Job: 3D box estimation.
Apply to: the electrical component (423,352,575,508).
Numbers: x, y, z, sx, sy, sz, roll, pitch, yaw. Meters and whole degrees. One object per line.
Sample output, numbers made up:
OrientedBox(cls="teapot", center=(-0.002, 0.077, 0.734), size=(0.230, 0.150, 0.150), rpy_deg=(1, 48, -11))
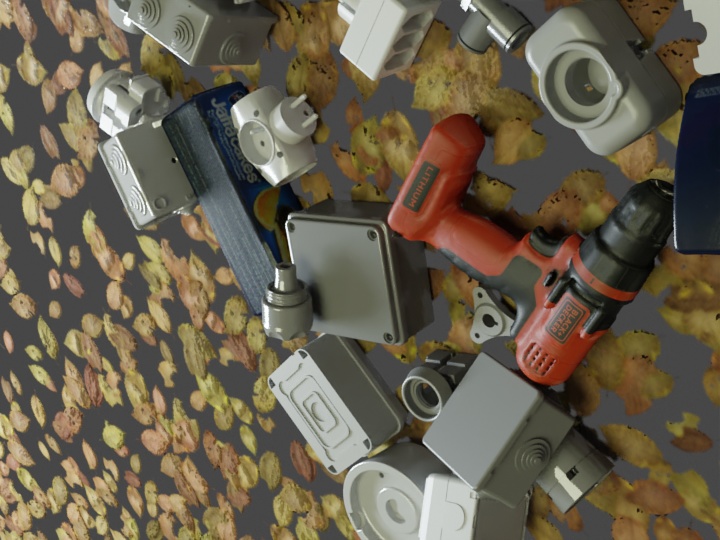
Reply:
OrientedBox(cls="electrical component", center=(0.107, 0.124, 0.831), size=(0.099, 0.048, 0.100), rpy_deg=(-56, 29, 1))

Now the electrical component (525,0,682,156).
OrientedBox(cls="electrical component", center=(0.156, -0.126, 0.703), size=(0.095, 0.059, 0.054), rpy_deg=(56, 136, 5))

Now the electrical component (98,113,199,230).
OrientedBox(cls="electrical component", center=(-0.180, -0.096, 0.996), size=(0.048, 0.100, 0.099), rpy_deg=(-18, 98, 59))

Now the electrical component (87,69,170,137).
OrientedBox(cls="electrical component", center=(-0.224, -0.157, 1.034), size=(0.057, 0.058, 0.078), rpy_deg=(37, 131, 20))

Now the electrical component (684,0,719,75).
OrientedBox(cls="electrical component", center=(0.243, -0.147, 0.617), size=(0.089, 0.056, 0.050), rpy_deg=(-1, 109, 43))

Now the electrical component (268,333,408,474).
OrientedBox(cls="electrical component", center=(-0.020, 0.118, 0.984), size=(0.113, 0.057, 0.078), rpy_deg=(54, 135, 8))

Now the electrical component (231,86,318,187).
OrientedBox(cls="electrical component", center=(-0.064, -0.121, 0.915), size=(0.079, 0.044, 0.077), rpy_deg=(-31, 88, 46))

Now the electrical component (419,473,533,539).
OrientedBox(cls="electrical component", center=(0.098, 0.204, 0.899), size=(0.061, 0.096, 0.061), rpy_deg=(4, 83, 41))

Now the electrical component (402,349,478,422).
OrientedBox(cls="electrical component", center=(0.068, 0.096, 0.895), size=(0.066, 0.055, 0.048), rpy_deg=(4, 113, 41))

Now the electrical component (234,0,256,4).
OrientedBox(cls="electrical component", center=(-0.086, -0.260, 0.855), size=(0.096, 0.061, 0.061), rpy_deg=(49, 134, 12))

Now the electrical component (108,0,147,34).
OrientedBox(cls="electrical component", center=(-0.207, -0.268, 0.972), size=(0.079, 0.044, 0.077), rpy_deg=(49, 134, 13))

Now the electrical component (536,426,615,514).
OrientedBox(cls="electrical component", center=(0.163, 0.154, 0.840), size=(0.047, 0.055, 0.055), rpy_deg=(47, 134, 19))

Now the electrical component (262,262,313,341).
OrientedBox(cls="electrical component", center=(-0.061, 0.024, 0.903), size=(0.043, 0.043, 0.062), rpy_deg=(18, 121, 35))

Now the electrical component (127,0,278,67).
OrientedBox(cls="electrical component", center=(-0.133, -0.210, 0.897), size=(0.100, 0.100, 0.048), rpy_deg=(38, 118, 22))

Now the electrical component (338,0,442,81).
OrientedBox(cls="electrical component", center=(0.010, -0.195, 0.810), size=(0.077, 0.047, 0.065), rpy_deg=(43, 133, 18))

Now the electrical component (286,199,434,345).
OrientedBox(cls="electrical component", center=(0.000, 0.000, 0.909), size=(0.109, 0.056, 0.108), rpy_deg=(7, 115, 40))

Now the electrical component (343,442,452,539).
OrientedBox(cls="electrical component", center=(0.045, 0.207, 0.967), size=(0.108, 0.060, 0.108), rpy_deg=(20, 122, 34))
